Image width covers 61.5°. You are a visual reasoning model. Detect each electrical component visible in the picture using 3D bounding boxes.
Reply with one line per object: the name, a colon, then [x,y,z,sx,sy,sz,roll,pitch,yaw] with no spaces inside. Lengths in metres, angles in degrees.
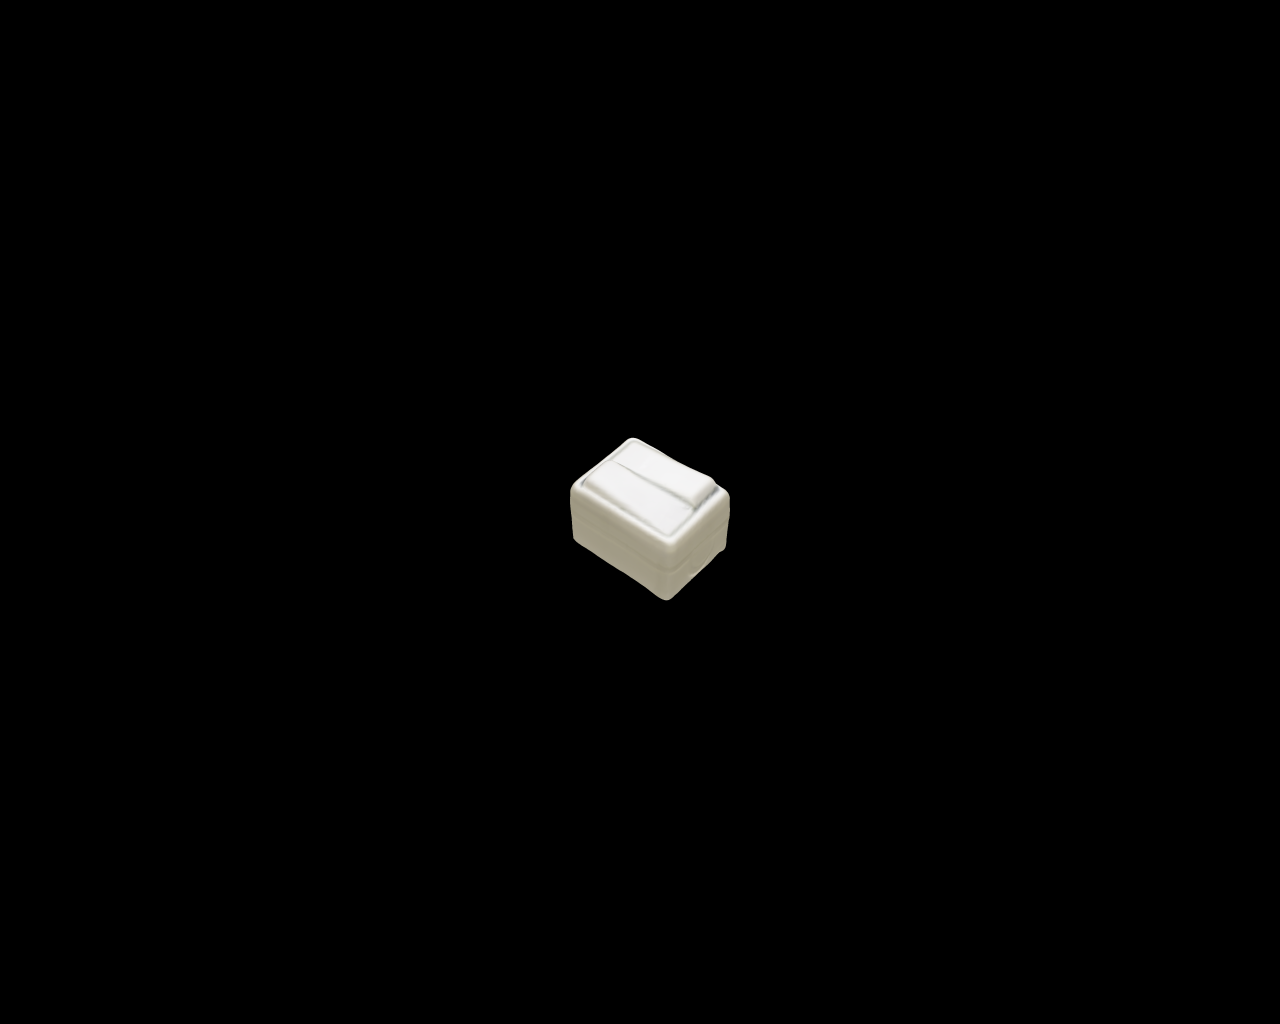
electrical component: [0.001,-0.003,0.650,0.096,0.061,0.062,32,55,27]
